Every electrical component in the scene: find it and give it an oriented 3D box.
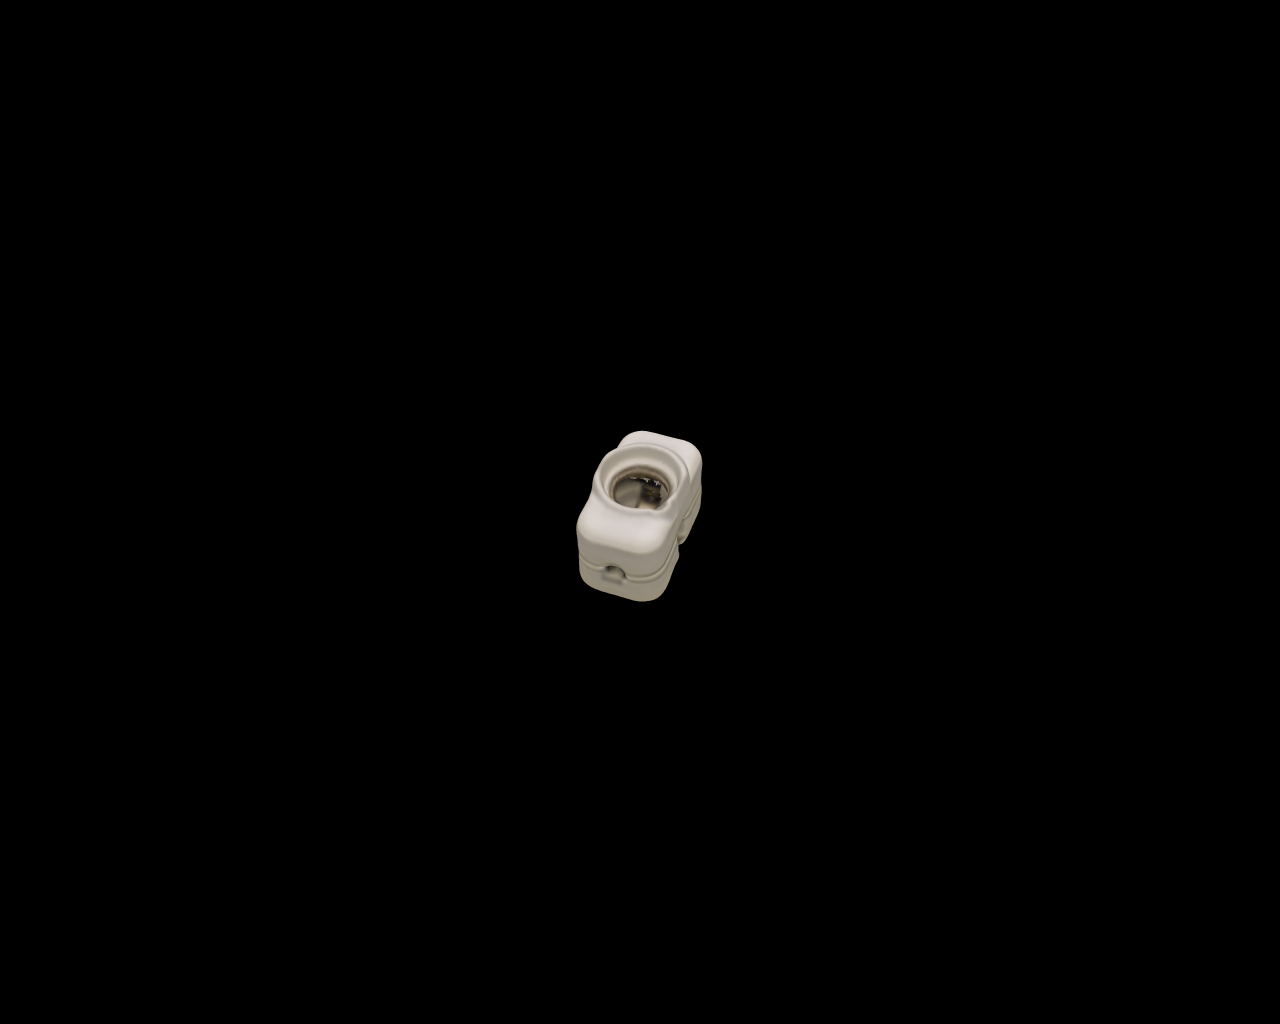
[{"bbox_3d":[0.001,-0.003,0.650,0.054,0.095,0.059,16,-39,13],"label":"electrical component"}]
